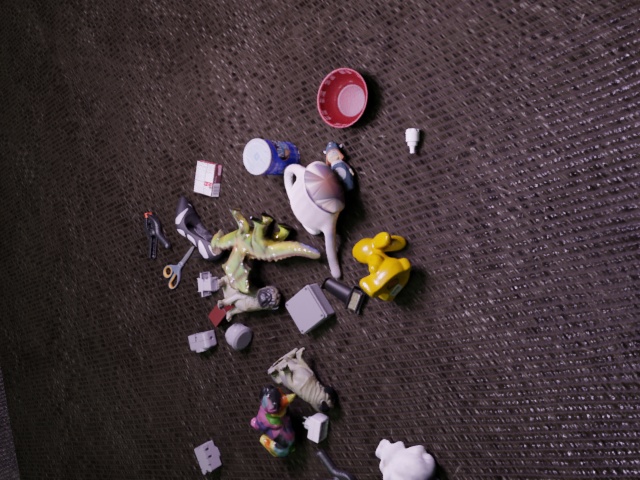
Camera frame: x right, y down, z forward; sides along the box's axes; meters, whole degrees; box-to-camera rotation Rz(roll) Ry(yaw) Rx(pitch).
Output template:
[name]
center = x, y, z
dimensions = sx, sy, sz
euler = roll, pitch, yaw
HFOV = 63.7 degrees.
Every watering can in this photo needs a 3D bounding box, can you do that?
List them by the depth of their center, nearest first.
[watering can]
center = 0.004, -0.072, 1.429
dimensions = 0.350, 0.105, 0.220
euler = 61, 152, 10

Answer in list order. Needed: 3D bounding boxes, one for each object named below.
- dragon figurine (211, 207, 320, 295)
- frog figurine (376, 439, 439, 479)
[dragon figurine]
center = -0.193, 0.049, 1.551
dimensions = 0.415, 0.122, 0.241
euler = 31, 103, 35
[frog figurine]
center = 0.218, 0.578, 1.331
dimensions = 0.138, 0.120, 0.162
euler = -37, 60, -4
